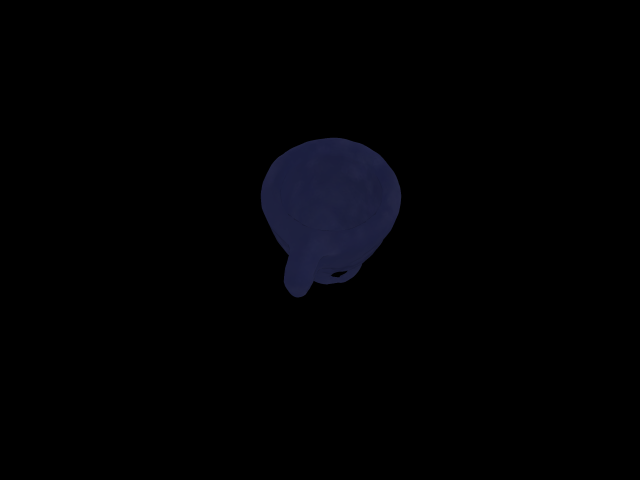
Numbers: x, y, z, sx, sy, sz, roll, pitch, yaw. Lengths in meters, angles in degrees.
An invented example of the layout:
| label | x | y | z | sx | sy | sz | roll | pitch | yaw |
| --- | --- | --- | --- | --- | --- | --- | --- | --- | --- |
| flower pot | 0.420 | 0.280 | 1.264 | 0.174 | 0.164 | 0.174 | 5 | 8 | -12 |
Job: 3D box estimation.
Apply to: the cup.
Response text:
| label | x | y | z | sx | sy | sz | roll | pitch | yaw |
| --- | --- | --- | --- | --- | --- | --- | --- | --- | --- |
| cup | 0.004 | 0.001 | 0.400 | 0.091 | 0.095 | 0.118 | 15 | 58 | 10 |
